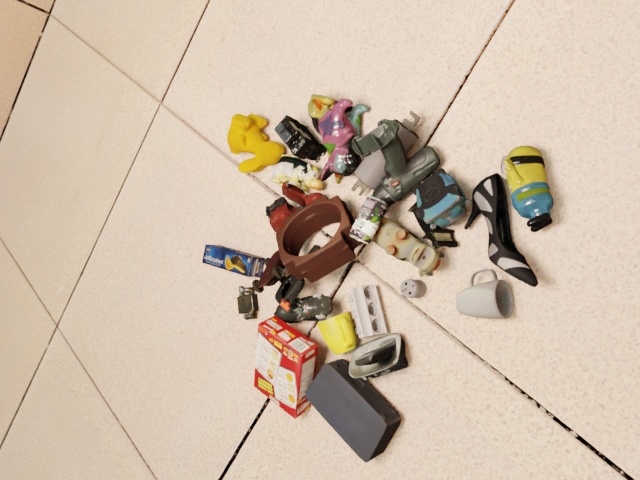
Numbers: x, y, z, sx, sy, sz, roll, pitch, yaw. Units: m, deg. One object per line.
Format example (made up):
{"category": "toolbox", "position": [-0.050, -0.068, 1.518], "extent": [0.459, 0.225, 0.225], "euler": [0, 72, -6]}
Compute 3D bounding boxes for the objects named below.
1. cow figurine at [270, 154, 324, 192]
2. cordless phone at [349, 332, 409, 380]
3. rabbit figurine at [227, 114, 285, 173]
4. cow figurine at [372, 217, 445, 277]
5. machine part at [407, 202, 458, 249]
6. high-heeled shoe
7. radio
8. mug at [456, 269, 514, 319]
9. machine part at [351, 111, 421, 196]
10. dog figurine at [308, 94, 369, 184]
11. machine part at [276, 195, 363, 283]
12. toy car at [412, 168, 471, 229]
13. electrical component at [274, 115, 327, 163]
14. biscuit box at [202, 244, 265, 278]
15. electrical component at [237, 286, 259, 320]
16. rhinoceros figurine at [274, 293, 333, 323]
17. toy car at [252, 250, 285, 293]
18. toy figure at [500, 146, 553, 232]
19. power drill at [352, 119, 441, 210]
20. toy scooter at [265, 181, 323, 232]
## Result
{"category": "cow figurine", "position": [-0.052, -0.185, 1.485], "extent": [0.168, 0.068, 0.098], "euler": [13, 83, 34]}
{"category": "cordless phone", "position": [0.110, 0.279, 1.241], "extent": [0.147, 0.184, 0.089], "euler": [-27, 75, 30]}
{"category": "rabbit figurine", "position": [-0.186, -0.268, 1.562], "extent": [0.173, 0.122, 0.162], "euler": [31, 106, 14]}
{"category": "cow figurine", "position": [0.204, 0.018, 1.258], "extent": [0.195, 0.127, 0.085], "euler": [37, 101, 47]}
{"category": "machine part", "position": [0.260, -0.034, 1.247], "extent": [0.139, 0.084, 0.039], "euler": [61, 143, 33]}
{"category": "high-heeled shoe", "position": [0.401, -0.026, 1.127], "extent": [0.249, 0.086, 0.145], "euler": [51, 122, 40]}
{"category": "radio", "position": [0.079, 0.405, 1.306], "extent": [0.230, 0.073, 0.131], "euler": [40, 116, 30]}
{"category": "mug", "position": [0.347, 0.120, 1.159], "extent": [0.107, 0.081, 0.109], "euler": [-16, 81, 42]}
{"category": "machine part", "position": [0.164, -0.208, 1.328], "extent": [0.243, 0.079, 0.079], "euler": [-52, 59, 18]}
{"category": "dog figurine", "position": [0.034, -0.260, 1.409], "extent": [0.192, 0.108, 0.219], "euler": [18, 97, 34]}
{"category": "machine part", "position": [-0.003, -0.004, 1.356], "extent": [0.201, 0.087, 0.201], "euler": [-30, 39, 9]}
{"category": "toy car", "position": [0.277, -0.082, 1.213], "extent": [0.109, 0.102, 0.162], "euler": [-37, 28, 19]}
{"category": "electrical component", "position": [-0.059, -0.275, 1.456], "extent": [0.058, 0.134, 0.115], "euler": [-48, 59, 20]}
{"category": "biscuit box", "position": [-0.261, 0.061, 1.601], "extent": [0.203, 0.059, 0.062], "euler": [13, 92, 36]}
{"category": "electrical component", "position": [-0.212, 0.181, 1.562], "extent": [0.078, 0.045, 0.102], "euler": [-9, 79, 32]}
{"category": "rhinoceros figurine", "position": [-0.039, 0.177, 1.403], "extent": [0.190, 0.112, 0.073], "euler": [-14, 74, 41]}
{"category": "toy car", "position": [-0.120, 0.078, 1.435], "extent": [0.089, 0.202, 0.053], "euler": [-32, 106, 19]}
{"category": "toy figure", "position": [0.438, -0.111, 1.121], "extent": [0.089, 0.082, 0.180], "euler": [-14, 66, 1]}
{"category": "power drill", "position": [0.155, -0.165, 1.250], "extent": [0.232, 0.207, 0.086], "euler": [-32, 40, 12]}
{"category": "toy scooter", "position": [-0.082, -0.093, 1.449], "extent": [0.184, 0.135, 0.075], "euler": [-30, 38, 26]}
